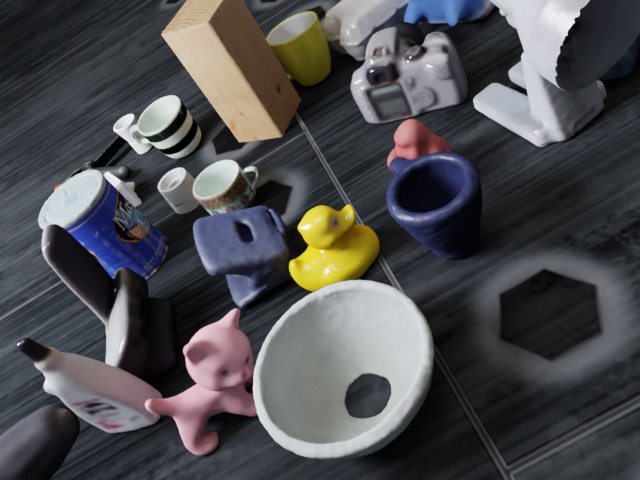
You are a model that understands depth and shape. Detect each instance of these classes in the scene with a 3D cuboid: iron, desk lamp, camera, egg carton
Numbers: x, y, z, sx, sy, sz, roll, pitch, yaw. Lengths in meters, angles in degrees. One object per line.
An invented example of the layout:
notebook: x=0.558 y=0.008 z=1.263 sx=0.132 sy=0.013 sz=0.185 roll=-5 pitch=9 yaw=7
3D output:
iron: x=0.216 y=-0.432 z=0.846 sx=0.118 sy=0.142 sz=0.259 roll=19 pitch=64 yaw=42
desk lamp: x=0.225 y=-0.201 z=0.577 sx=0.118 sy=0.214 sz=0.202 roll=-38 pitch=42 yaw=-3
camera: x=0.117 y=-0.244 z=0.768 sx=0.142 sy=0.101 sz=0.137 roll=-8 pitch=49 yaw=27
egg carton: x=0.080 y=-0.358 z=0.919 sx=0.150 sy=0.070 sz=0.107 roll=-42 pitch=43 yaw=-8

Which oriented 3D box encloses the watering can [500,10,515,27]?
watering can: x=0.274 y=-0.383 z=0.726 sx=0.173 sy=0.195 sz=0.100 roll=-45 pitch=43 yaw=-11

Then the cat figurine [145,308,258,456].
cat figurine: x=-0.109 y=0.133 z=0.556 sx=0.128 sy=0.118 sz=0.067 roll=-38 pitch=42 yaw=-4

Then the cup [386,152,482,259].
cup: x=0.117 y=-0.032 z=0.581 sx=0.092 sy=0.095 sz=0.117 roll=-39 pitch=42 yaw=-4

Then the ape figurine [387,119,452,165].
ape figurine: x=0.110 y=-0.098 z=0.646 sx=0.076 sy=0.092 sz=0.077 roll=-35 pitch=42 yaw=0

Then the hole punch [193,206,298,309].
hole punch: x=-0.086 y=0.005 z=0.678 sx=0.101 sy=0.091 sz=0.108 roll=-33 pitch=42 yaw=2

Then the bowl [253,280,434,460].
bowl: x=0.028 y=0.123 z=0.511 sx=0.167 sy=0.075 sz=0.167 roll=-17 pitch=45 yaw=18

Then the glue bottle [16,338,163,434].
glue bottle: x=-0.241 y=0.146 z=0.586 sx=0.078 sy=0.174 sz=0.037 roll=-20 pitch=44 yaw=15

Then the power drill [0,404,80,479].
power drill: x=-0.233 y=0.243 z=0.467 sx=0.229 sy=0.209 sz=0.075 roll=-36 pitch=42 yaw=-1

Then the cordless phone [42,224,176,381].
cordless phone: x=-0.253 y=0.078 z=0.646 sx=0.094 sy=0.186 sz=0.147 roll=-32 pitch=42 yaw=3

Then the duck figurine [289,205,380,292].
duck figurine: x=0.006 y=0.002 z=0.626 sx=0.104 sy=0.086 sz=0.077 roll=-32 pitch=42 yaw=3

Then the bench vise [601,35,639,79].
bench vise: x=0.317 y=-0.317 z=0.620 sx=0.121 sy=0.220 sz=0.207 roll=-7 pitch=49 yaw=28
